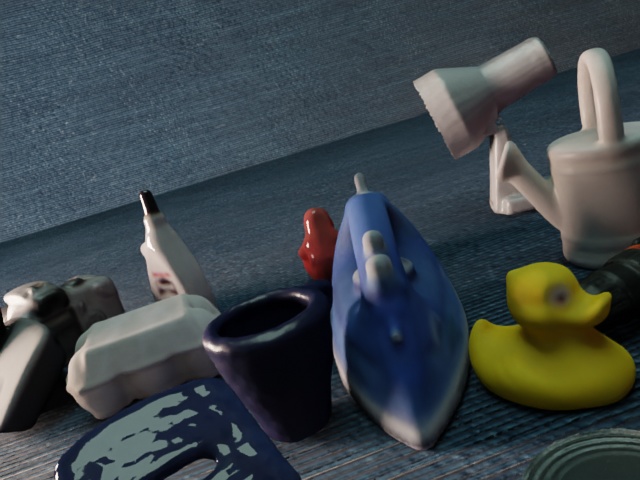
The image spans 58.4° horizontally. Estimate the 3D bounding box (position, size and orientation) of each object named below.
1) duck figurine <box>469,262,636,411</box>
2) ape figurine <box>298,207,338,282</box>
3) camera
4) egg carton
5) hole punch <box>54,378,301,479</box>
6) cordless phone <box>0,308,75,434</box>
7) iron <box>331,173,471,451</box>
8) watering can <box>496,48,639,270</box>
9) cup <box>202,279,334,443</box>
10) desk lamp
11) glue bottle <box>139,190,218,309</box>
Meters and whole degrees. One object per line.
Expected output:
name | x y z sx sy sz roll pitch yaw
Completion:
duck figurine | 0.145 0.056 0.377 0.104 0.086 0.078 -3 20 41
ape figurine | 0.007 0.003 0.713 0.077 0.092 0.076 -10 16 24
camera | -0.349 0.097 0.729 0.136 0.101 0.143 -6 18 35
egg carton | -0.164 0.107 0.554 0.150 0.069 0.107 -20 15 -13
hole punch | -0.068 0.136 0.299 0.109 0.091 0.100 -25 17 -30
cordless phone | -0.321 0.088 0.564 0.147 0.185 0.094 -2 21 44
iron | 0.052 0.031 0.459 0.118 0.141 0.258 -15 15 5
watering can | 0.258 -0.077 0.534 0.173 0.194 0.101 -16 15 -1
cup | -0.020 0.088 0.419 0.091 0.095 0.118 -4 19 39
desk lamp | 0.245 -0.147 0.768 0.203 0.214 0.118 -13 15 13
glue bottle | -0.176 0.024 0.666 0.077 0.173 0.037 -6 18 35
